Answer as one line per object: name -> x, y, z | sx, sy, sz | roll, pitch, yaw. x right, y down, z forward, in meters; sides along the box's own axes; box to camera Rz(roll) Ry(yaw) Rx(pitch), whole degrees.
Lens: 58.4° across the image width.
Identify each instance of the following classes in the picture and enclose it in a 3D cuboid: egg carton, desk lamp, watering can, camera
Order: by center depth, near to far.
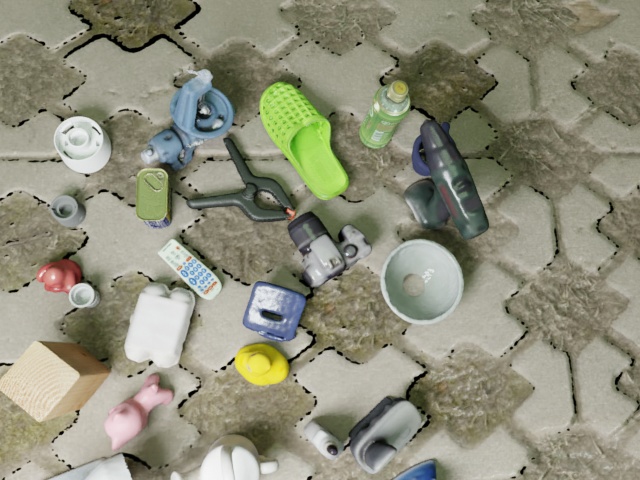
desk lamp -> -0.378, 0.429, 0.928 | 0.203, 0.213, 0.118 | -19, 82, -10
watering can -> -0.159, 0.399, 0.971 | 0.173, 0.194, 0.101 | -28, 83, -11
egg carton -> -0.297, 0.157, 1.065 | 0.107, 0.069, 0.150 | 13, 78, -4
camera -> 0.010, 0.004, 1.117 | 0.143, 0.100, 0.137 | -32, 84, -12

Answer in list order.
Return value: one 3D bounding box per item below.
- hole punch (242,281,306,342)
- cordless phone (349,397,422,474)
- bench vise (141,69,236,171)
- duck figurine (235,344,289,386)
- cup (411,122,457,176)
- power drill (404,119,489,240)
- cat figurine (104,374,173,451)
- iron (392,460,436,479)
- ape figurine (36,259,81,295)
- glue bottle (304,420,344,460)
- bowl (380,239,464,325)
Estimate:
hole punch -> -0.085, 0.137, 1.084 | 0.108, 0.091, 0.101 | 18, 77, -3
cordless phone -> 0.129, 0.354, 1.019 | 0.094, 0.185, 0.148 | 44, 77, 3
bench vise -> -0.240, -0.219, 1.069 | 0.121, 0.219, 0.207 | 29, 77, 0
duck figurine -> -0.107, 0.232, 1.065 | 0.104, 0.086, 0.077 | 18, 77, -3
cup -> 0.230, -0.181, 1.183 | 0.091, 0.095, 0.118 | 24, 77, -2
power drill -> 0.234, -0.100, 1.110 | 0.076, 0.208, 0.229 | -28, 83, -11
cat figurine -> -0.326, 0.302, 1.008 | 0.067, 0.117, 0.128 | 41, 77, 3
iron -> 0.146, 0.510, 1.013 | 0.118, 0.141, 0.258 | 38, 77, 2
ape figurine -> -0.479, 0.068, 1.049 | 0.078, 0.092, 0.076 | 43, 77, 3
glue bottle -> 0.012, 0.359, 1.010 | 0.078, 0.173, 0.037 | 39, 77, 2
bowl -> 0.194, 0.086, 1.137 | 0.167, 0.074, 0.167 | 1, 79, -7
